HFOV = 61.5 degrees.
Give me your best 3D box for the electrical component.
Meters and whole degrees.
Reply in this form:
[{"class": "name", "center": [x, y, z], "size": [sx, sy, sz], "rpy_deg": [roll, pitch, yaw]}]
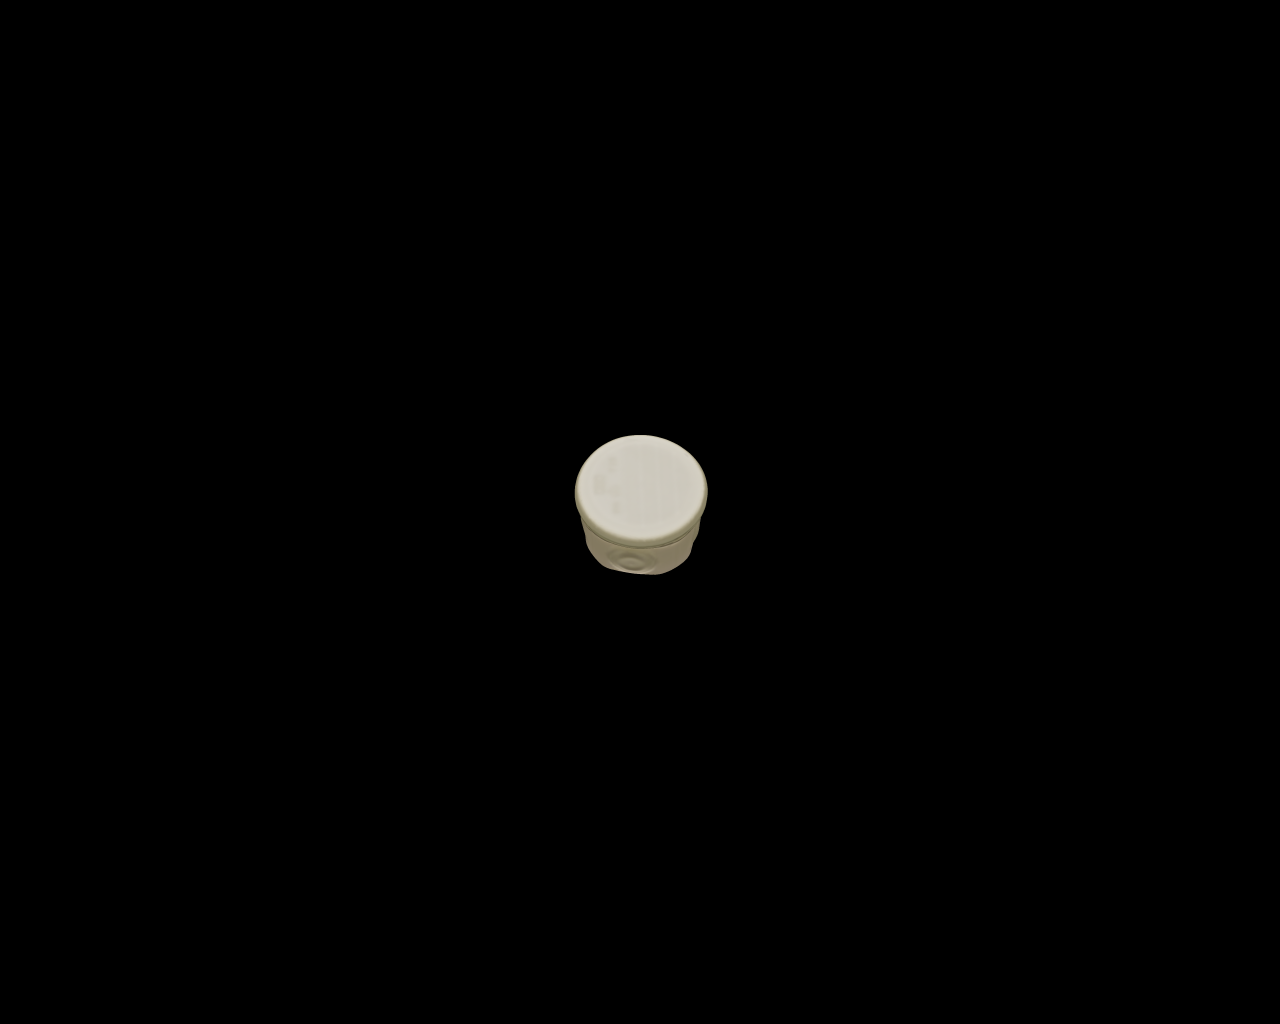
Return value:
[{"class": "electrical component", "center": [0.001, -0.003, 0.650], "size": [0.080, 0.080, 0.050], "rpy_deg": [0, -34, 0]}]
